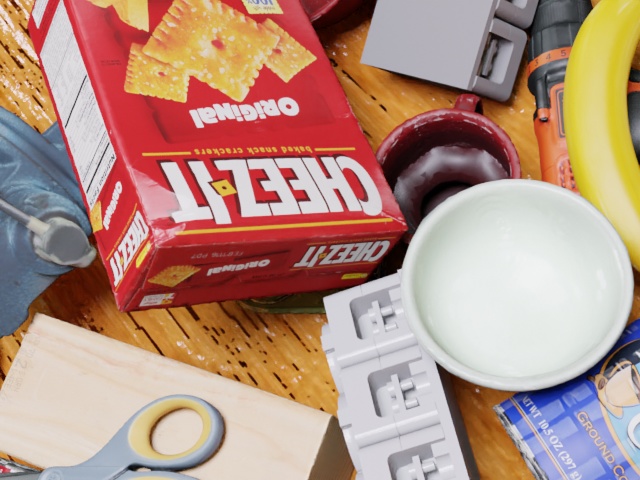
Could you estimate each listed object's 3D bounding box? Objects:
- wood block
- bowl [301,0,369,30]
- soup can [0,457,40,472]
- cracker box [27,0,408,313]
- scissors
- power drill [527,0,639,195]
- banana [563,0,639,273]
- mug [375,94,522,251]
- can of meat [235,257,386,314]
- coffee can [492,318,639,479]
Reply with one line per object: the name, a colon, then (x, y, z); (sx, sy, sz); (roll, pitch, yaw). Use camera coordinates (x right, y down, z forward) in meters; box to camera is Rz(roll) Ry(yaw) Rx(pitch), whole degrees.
wood block: (-0.090, 0.125, 0.665); (0.206, 0.090, 0.090); (16, 76, 20)
bowl: (0.002, -0.211, 0.767); (0.162, 0.055, 0.162); (-17, 63, 35)
soup can: (-0.194, 0.197, 0.679); (0.069, 0.068, 0.102); (14, 74, 19)
cracker box: (-0.064, -0.071, 0.634); (0.163, 0.072, 0.214); (-5, 57, -32)
scissors: (-0.139, 0.124, 0.620); (0.202, 0.016, 0.096); (11, 73, 19)
power drill: (0.228, -0.104, 0.682); (0.188, 0.057, 0.184); (-6, 72, 16)
banana: (0.179, -0.074, 0.636); (0.070, 0.037, 0.198); (2, 75, 21)
mug: (0.086, -0.036, 0.681); (0.093, 0.081, 0.117); (6, 72, 17)
can of meat: (-0.005, 0.001, 0.707); (0.102, 0.057, 0.084); (-1, 67, 14)
coffee can: (0.183, 0.100, 0.592); (0.140, 0.102, 0.103); (-32, 65, 2)
